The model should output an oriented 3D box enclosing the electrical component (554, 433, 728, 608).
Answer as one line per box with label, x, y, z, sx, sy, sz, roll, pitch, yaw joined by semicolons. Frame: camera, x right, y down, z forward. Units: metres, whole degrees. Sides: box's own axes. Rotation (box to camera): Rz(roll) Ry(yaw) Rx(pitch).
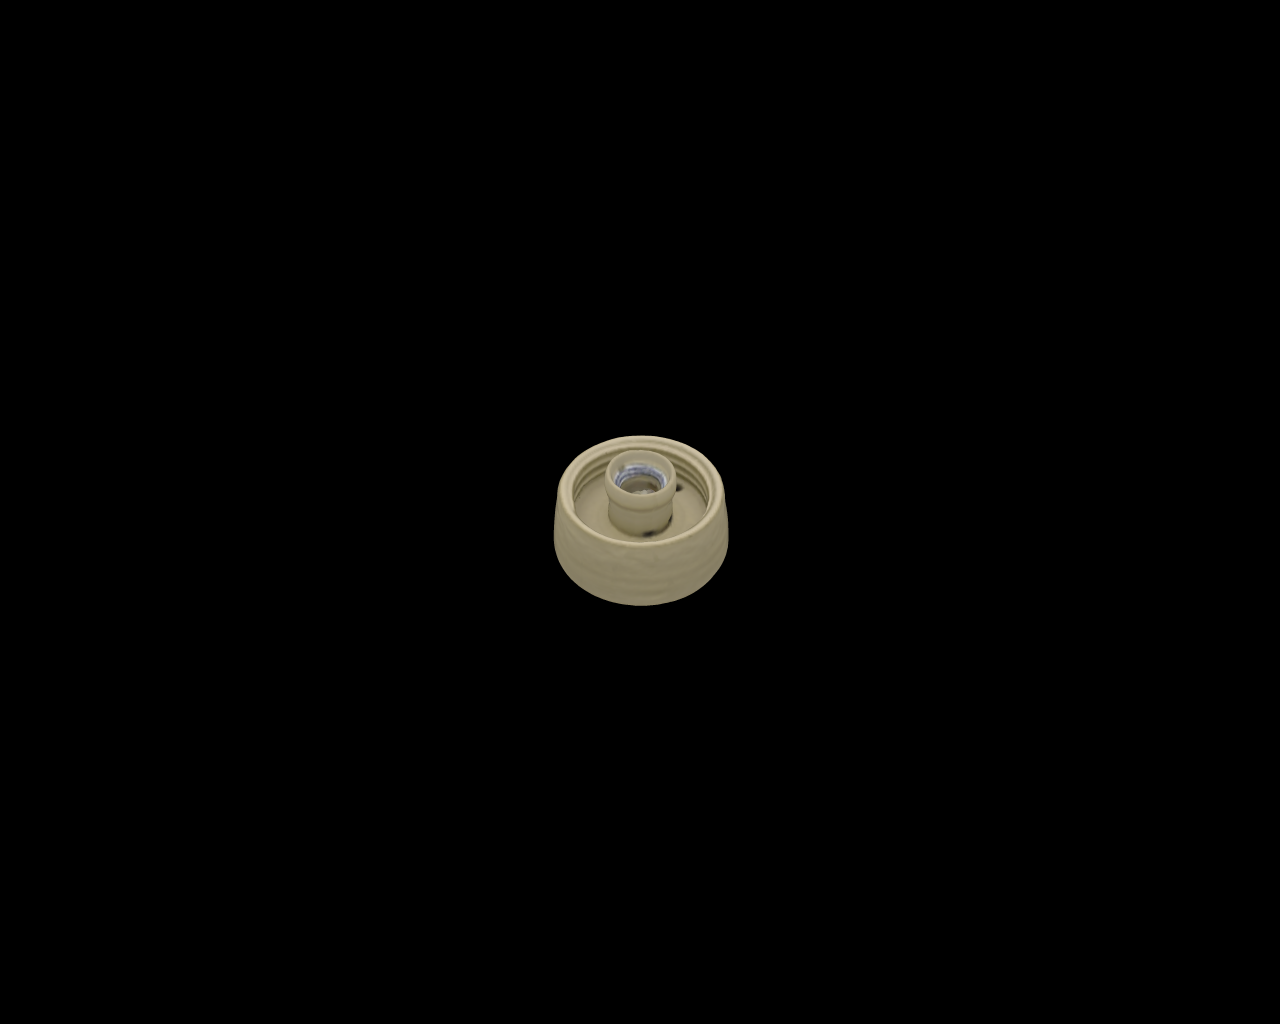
electrical component;0.001;-0.003;0.650;0.108;0.060;0.108;0;45;0
